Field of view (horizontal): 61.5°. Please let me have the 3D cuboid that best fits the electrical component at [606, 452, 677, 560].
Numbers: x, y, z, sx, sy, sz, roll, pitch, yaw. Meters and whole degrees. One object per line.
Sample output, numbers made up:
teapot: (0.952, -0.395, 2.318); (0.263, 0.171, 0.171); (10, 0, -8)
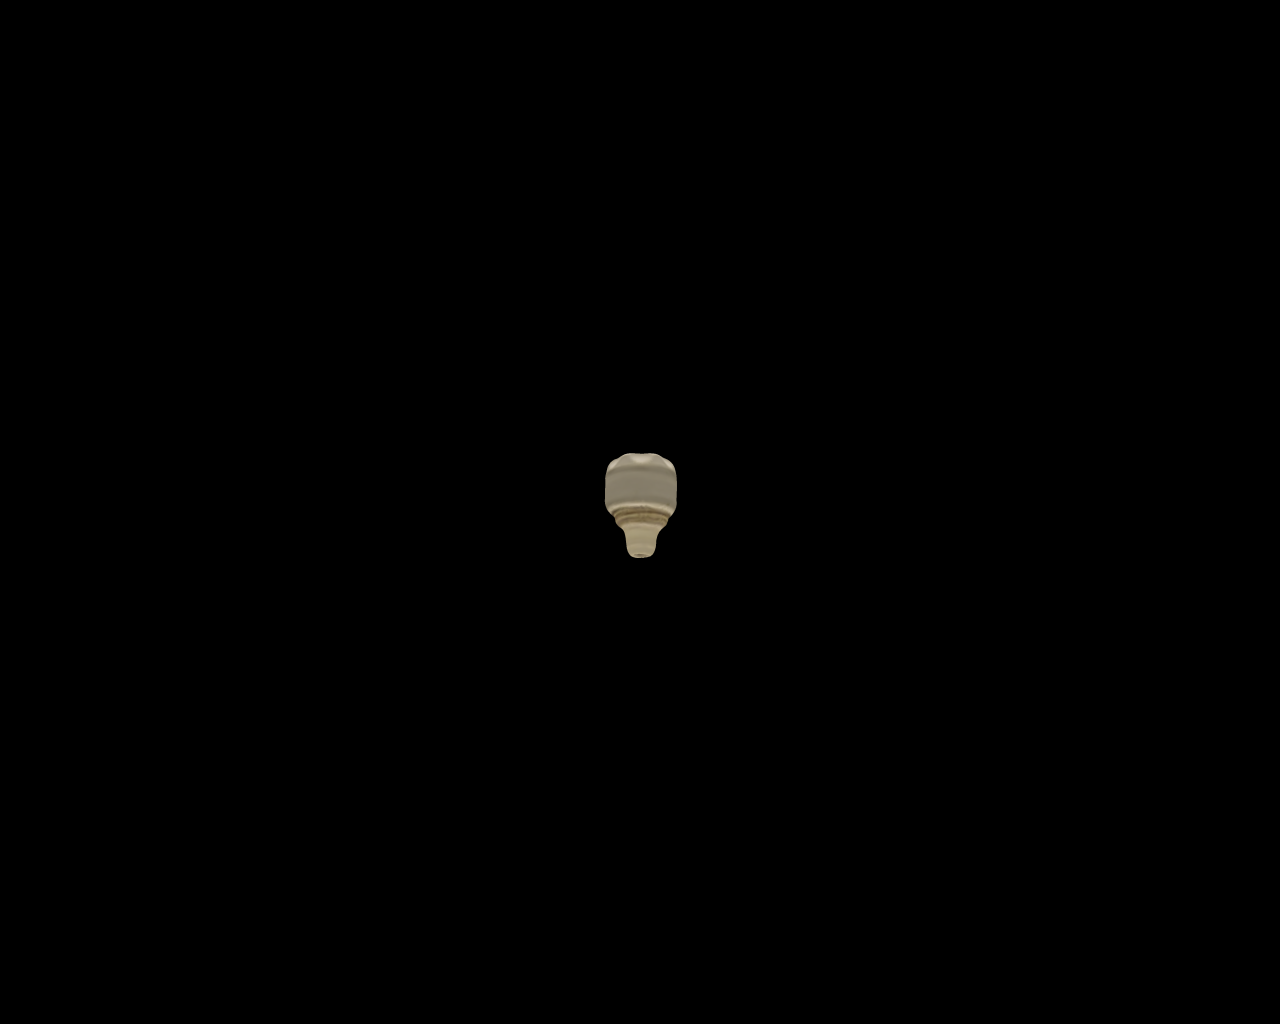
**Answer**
electrical component: (0.001, -0.003, 0.650); (0.043, 0.062, 0.043); (0, -15, 0)
